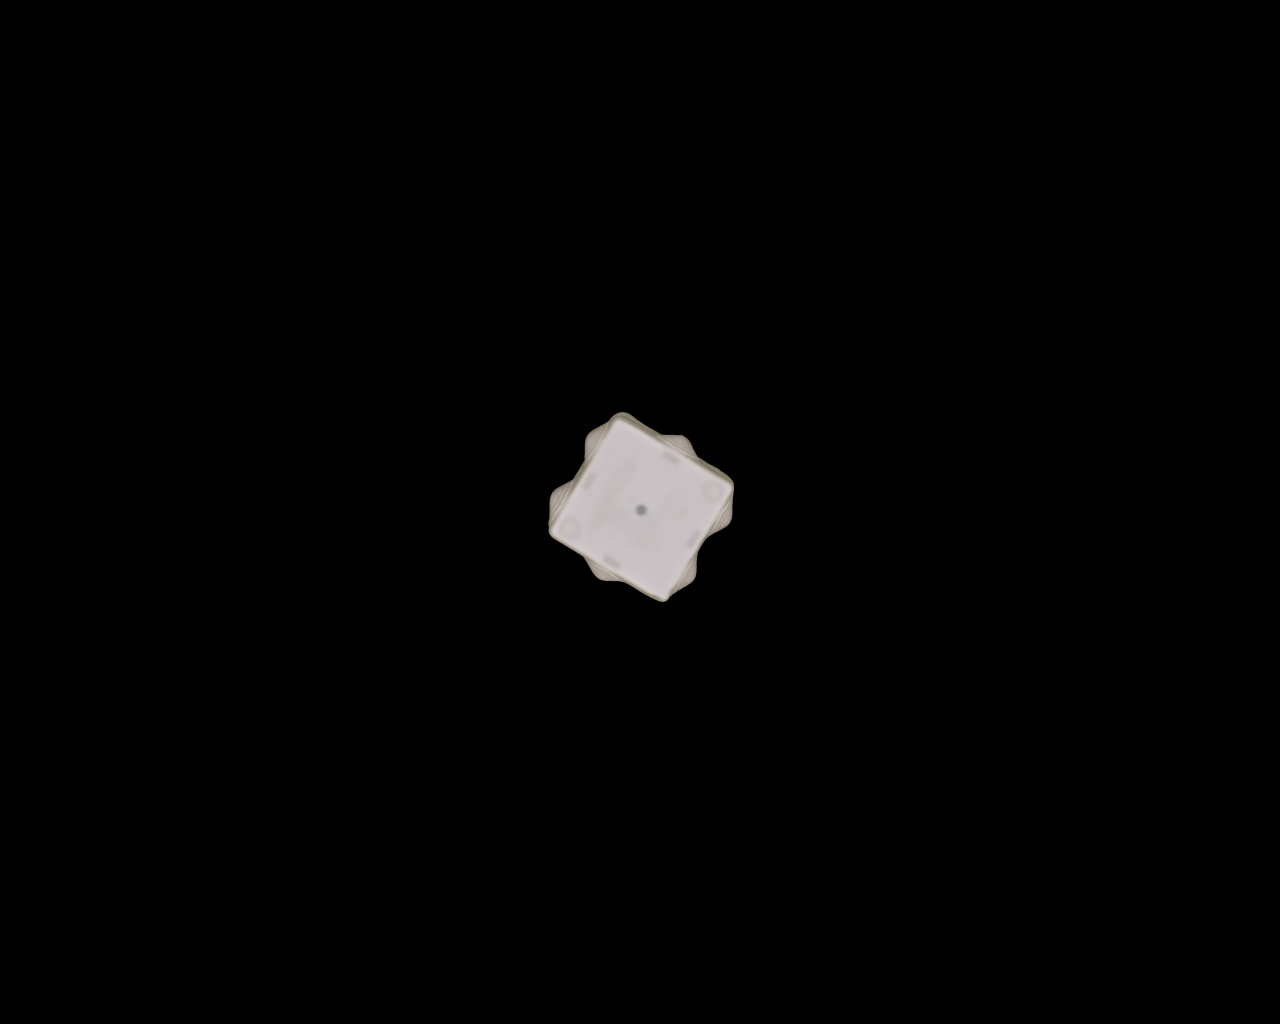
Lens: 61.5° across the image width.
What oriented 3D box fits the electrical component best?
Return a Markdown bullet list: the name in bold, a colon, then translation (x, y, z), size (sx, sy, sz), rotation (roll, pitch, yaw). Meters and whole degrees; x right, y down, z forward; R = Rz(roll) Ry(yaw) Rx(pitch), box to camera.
- **electrical component**: translation (0.001, -0.003, 0.650), size (0.100, 0.099, 0.048), rotation (32, 4, -2)
